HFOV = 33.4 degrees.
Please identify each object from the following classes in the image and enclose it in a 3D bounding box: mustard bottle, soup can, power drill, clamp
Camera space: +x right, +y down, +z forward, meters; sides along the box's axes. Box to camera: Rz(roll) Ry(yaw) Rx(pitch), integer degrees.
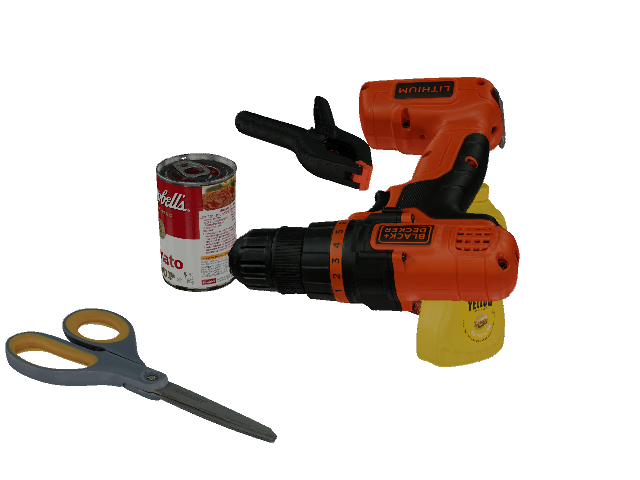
[{"bbox_3d":[0.138,0.020,1.026,0.096,0.192,0.058,-10,17,-35],"label":"mustard bottle"},{"bbox_3d":[-0.105,-0.016,0.915,0.068,0.102,0.068,1,26,-1],"label":"soup can"},{"bbox_3d":[0.045,-0.032,0.711,0.185,0.057,0.187,2,45,16],"label":"power drill"},{"bbox_3d":[-0.012,-0.104,1.137,0.120,0.039,0.172,-15,38,-23],"label":"clamp"}]

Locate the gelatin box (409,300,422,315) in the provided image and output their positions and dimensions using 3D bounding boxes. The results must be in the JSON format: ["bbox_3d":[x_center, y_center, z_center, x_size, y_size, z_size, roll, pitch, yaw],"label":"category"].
[{"bbox_3d":[0.140,0.057,1.365,0.073,0.089,0.030,19,34,35],"label":"gelatin box"}]

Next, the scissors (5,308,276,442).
[{"bbox_3d":[-0.112,0.085,0.715,0.202,0.016,0.096,11,27,12],"label":"scissors"}]
